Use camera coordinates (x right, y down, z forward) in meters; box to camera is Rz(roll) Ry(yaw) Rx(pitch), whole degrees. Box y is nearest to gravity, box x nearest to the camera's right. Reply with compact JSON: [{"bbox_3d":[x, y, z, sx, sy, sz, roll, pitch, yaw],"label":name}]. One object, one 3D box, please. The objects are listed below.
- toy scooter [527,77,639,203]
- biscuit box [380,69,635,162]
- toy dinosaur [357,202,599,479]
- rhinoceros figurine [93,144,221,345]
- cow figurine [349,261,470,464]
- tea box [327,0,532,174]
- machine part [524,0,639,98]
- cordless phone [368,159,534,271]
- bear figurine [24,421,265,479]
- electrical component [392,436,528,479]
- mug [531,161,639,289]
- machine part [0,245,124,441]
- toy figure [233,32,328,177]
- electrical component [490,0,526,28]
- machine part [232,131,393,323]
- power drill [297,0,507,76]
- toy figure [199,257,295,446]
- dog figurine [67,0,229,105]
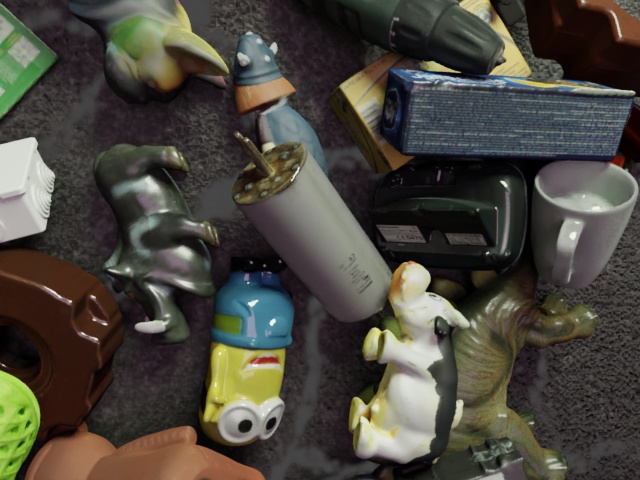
[{"bbox_3d":[0.295,-0.091,0.560,0.135,0.075,0.184,29,80,-8],"label":"toy scooter"},{"bbox_3d":[0.156,-0.107,0.461,0.203,0.059,0.062,0,116,-11],"label":"biscuit box"},{"bbox_3d":[0.141,0.172,0.547,0.199,0.105,0.471,18,82,-3],"label":"toy dinosaur"},{"bbox_3d":[-0.151,0.003,0.495,0.112,0.073,0.190,-16,97,-9],"label":"rhinoceros figurine"},{"bbox_3d":[0.088,0.107,0.467,0.098,0.068,0.167,15,90,-5],"label":"cow figurine"},{"bbox_3d":[0.105,-0.151,0.528,0.170,0.068,0.098,-34,98,-7],"label":"tea box"},{"bbox_3d":[0.304,-0.242,0.518,0.201,0.087,0.201,2,74,-8],"label":"machine part"},{"bbox_3d":[0.138,-0.062,0.538,0.088,0.147,0.184,58,48,-39],"label":"cordless phone"},{"bbox_3d":[-0.170,0.231,0.479,0.196,0.120,0.131,-9,134,29],"label":"bear figurine"},{"bbox_3d":[0.137,0.255,0.472,0.115,0.058,0.134,-17,92,5],"label":"electrical component"},{"bbox_3d":[0.228,-0.001,0.480,0.081,0.109,0.107,9,134,24],"label":"mug"},{"bbox_3d":[-0.264,0.092,0.468,0.179,0.056,0.179,0,109,1],"label":"machine part"},{"bbox_3d":[-0.044,-0.116,0.509,0.058,0.064,0.154,-24,98,14],"label":"toy figure"},{"bbox_3d":[0.174,-0.238,0.519,0.021,0.094,0.063,-32,127,23],"label":"electrical component"},{"bbox_3d":[-0.001,-0.001,0.486,0.079,0.079,0.243,-40,123,-4],"label":"machine part"},{"bbox_3d":[0.092,-0.259,0.480,0.232,0.086,0.207,26,85,21],"label":"power drill"},{"bbox_3d":[-0.069,0.105,0.515,0.082,0.089,0.180,5,85,-14],"label":"toy figure"},{"bbox_3d":[-0.150,-0.229,0.464,0.219,0.108,0.191,41,85,-14],"label":"dog figurine"}]
